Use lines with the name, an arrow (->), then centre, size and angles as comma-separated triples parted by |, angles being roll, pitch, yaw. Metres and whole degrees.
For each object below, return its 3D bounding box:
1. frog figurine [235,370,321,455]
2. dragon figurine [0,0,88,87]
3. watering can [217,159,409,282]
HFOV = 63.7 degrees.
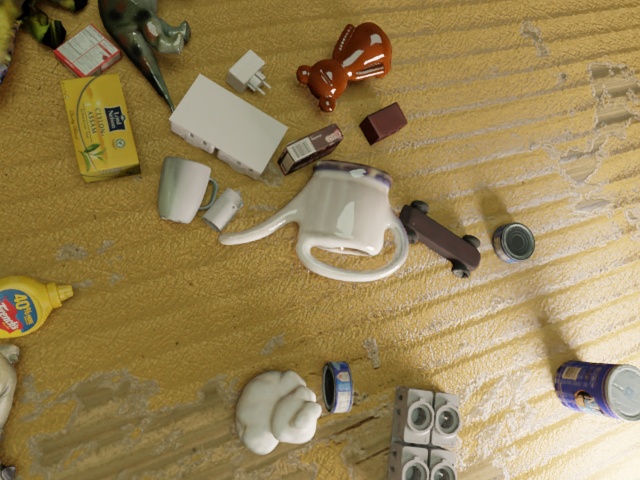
frog figurine -> -0.070, 0.278, 0.825 | 0.122, 0.158, 0.139 | 44, 71, -2
dragon figurine -> -0.563, -0.441, 0.892 | 0.243, 0.120, 0.416 | 21, 70, 7
watering can -> 0.003, -0.048, 0.953 | 0.347, 0.103, 0.227 | 13, 74, -6
